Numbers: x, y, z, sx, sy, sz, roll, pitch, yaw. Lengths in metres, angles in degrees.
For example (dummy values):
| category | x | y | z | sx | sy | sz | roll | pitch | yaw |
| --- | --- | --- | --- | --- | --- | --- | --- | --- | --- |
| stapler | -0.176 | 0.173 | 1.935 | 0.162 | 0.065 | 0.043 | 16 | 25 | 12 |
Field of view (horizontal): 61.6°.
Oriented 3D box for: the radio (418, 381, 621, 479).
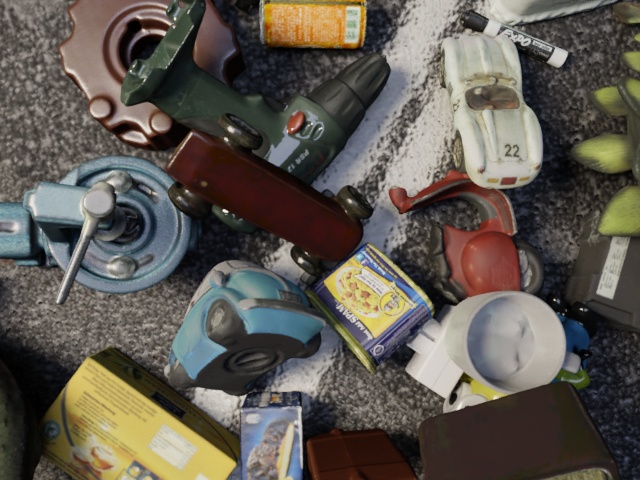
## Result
| category | x | y | z | sx | sy | sz | roll | pitch | yaw |
| --- | --- | --- | --- | --- | --- | --- | --- | --- | --- |
| radio | 0.173 | 0.226 | 0.439 | 0.131 | 0.073 | 0.229 | -19 | 119 | 14 |

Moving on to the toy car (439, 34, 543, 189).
| category | x | y | z | sx | sy | sz | roll | pitch | yaw |
| --- | --- | --- | --- | --- | --- | --- | --- | --- | --- |
| toy car | 0.164 | -0.135 | 0.526 | 0.074 | 0.056 | 0.202 | -2 | 58 | 2 |

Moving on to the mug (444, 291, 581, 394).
| category | x | y | z | sx | sy | sz | roll | pitch | yaw |
| --- | --- | --- | --- | --- | --- | --- | --- | --- | --- |
| mug | 0.161 | 0.086 | 0.469 | 0.110 | 0.107 | 0.080 | 13 | 85 | -4 |

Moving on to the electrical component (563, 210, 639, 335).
| category | x | y | z | sx | sy | sz | roll | pitch | yaw |
| --- | --- | --- | --- | --- | --- | --- | --- | --- | --- |
| electrical component | 0.335 | 0.040 | 0.558 | 0.134 | 0.058 | 0.115 | 20 | 87 | -3 |

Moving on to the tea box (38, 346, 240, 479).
| category | x | y | z | sx | sy | sz | roll | pitch | yaw |
| --- | --- | --- | --- | --- | --- | --- | --- | --- | --- |
| tea box | -0.170 | 0.191 | 0.510 | 0.169 | 0.068 | 0.098 | 38 | 86 | 0 |

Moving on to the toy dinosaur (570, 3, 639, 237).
| category | x | y | z | sx | sy | sz | roll | pitch | yaw |
| --- | --- | --- | --- | --- | --- | --- | --- | --- | --- |
| toy dinosaur | 0.357 | -0.050 | 0.503 | 0.199 | 0.105 | 0.471 | -7 | 66 | -9 |

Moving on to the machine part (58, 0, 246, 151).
| category | x | y | z | sx | sy | sz | roll | pitch | yaw |
| --- | --- | --- | --- | --- | --- | --- | --- | --- | --- |
| machine part | -0.165 | -0.183 | 0.538 | 0.179 | 0.056 | 0.179 | 0 | 86 | -4 |

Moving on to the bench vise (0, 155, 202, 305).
| category | x | y | z | sx | sy | sz | roll | pitch | yaw |
| --- | --- | --- | --- | --- | --- | --- | --- | --- | --- |
| bench vise | -0.204 | -0.017 | 0.445 | 0.223 | 0.241 | 0.128 | 11 | 82 | -19 |

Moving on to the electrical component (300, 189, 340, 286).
| category | x | y | z | sx | sy | sz | roll | pitch | yaw |
| --- | --- | --- | --- | --- | --- | --- | --- | --- | --- |
| electrical component | -0.001 | -0.002 | 0.555 | 0.063 | 0.021 | 0.094 | 36 | 86 | -1 |

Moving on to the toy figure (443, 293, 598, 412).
| category | x | y | z | sx | sy | sz | roll | pitch | yaw |
| --- | --- | --- | --- | --- | --- | --- | --- | --- | --- |
| toy figure | 0.202 | 0.140 | 0.530 | 0.180 | 0.082 | 0.089 | -45 | 88 | -5 |

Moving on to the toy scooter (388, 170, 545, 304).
| category | x | y | z | sx | sy | sz | roll | pitch | yaw |
| --- | --- | --- | --- | --- | --- | --- | --- | --- | --- |
| toy scooter | 0.141 | -0.011 | 0.538 | 0.135 | 0.075 | 0.183 | -6 | 82 | -6 |

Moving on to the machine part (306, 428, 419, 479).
| category | x | y | z | sx | sy | sz | roll | pitch | yaw |
| --- | --- | --- | --- | --- | --- | --- | --- | --- | --- |
| machine part | 0.042 | 0.277 | 0.453 | 0.087 | 0.201 | 0.201 | -7 | 87 | -6 |

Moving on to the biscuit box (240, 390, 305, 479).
| category | x | y | z | sx | sy | sz | roll | pitch | yaw |
| --- | --- | --- | --- | --- | --- | --- | --- | --- | --- |
| biscuit box | -0.043 | 0.254 | 0.518 | 0.059 | 0.063 | 0.202 | -2 | 87 | -3 |

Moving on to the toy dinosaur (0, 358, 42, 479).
| category | x | y | z | sx | sy | sz | roll | pitch | yaw |
| --- | --- | --- | --- | --- | --- | --- | --- | --- | --- |
| toy dinosaur | -0.313 | 0.148 | 0.441 | 0.405 | 0.131 | 0.192 | 31 | 93 | 14 |

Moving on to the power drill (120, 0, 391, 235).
| category | x | y | z | sx | sy | sz | roll | pitch | yaw |
| --- | --- | --- | --- | --- | --- | --- | --- | --- | --- |
| power drill | -0.059 | -0.133 | 0.499 | 0.207 | 0.086 | 0.232 | 34 | 92 | -42 |

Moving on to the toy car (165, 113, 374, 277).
| category | x | y | z | sx | sy | sz | roll | pitch | yaw |
| --- | --- | --- | --- | --- | --- | --- | --- | --- | --- |
| toy car | -0.040 | -0.036 | 0.476 | 0.202 | 0.053 | 0.089 | 27 | 112 | -35 |

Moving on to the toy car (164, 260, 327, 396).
| category | x | y | z | sx | sy | sz | roll | pitch | yaw |
| --- | --- | --- | --- | --- | --- | --- | --- | --- | --- |
| toy car | -0.076 | 0.075 | 0.504 | 0.109 | 0.161 | 0.103 | 20 | 43 | -36 |

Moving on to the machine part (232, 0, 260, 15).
| category | x | y | z | sx | sy | sz | roll | pitch | yaw |
| --- | --- | --- | --- | --- | --- | --- | --- | --- | --- |
| machine part | -0.114 | -0.297 | 0.557 | 0.084 | 0.039 | 0.139 | -43 | 89 | -10 |
